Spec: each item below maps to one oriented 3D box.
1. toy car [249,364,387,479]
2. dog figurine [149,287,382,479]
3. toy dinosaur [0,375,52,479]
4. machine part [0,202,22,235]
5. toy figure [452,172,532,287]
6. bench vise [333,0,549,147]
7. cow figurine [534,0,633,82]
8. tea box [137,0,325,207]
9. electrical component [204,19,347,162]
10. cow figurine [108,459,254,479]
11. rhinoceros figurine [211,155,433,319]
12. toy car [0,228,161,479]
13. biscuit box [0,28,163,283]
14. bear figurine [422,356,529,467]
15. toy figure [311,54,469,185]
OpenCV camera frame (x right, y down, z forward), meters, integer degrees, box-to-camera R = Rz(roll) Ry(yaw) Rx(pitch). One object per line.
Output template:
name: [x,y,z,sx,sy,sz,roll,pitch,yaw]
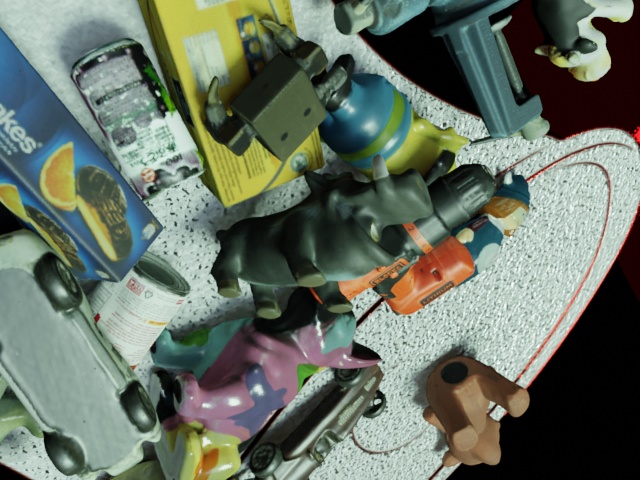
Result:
toy car: [0.007,0.225,0.634,0.202,0.053,0.089,-41,124,-16]
dog figurine: [-0.051,0.139,0.538,0.219,0.109,0.191,-7,116,-30]
toy dinosaur: [-0.316,0.249,0.431,0.192,0.131,0.404,-7,108,-38]
machine part: [-0.252,0.002,0.396,0.084,0.039,0.138,-39,125,-17]
toy figure: [0.198,-0.012,0.634,0.154,0.058,0.064,-46,171,-1]
bench vise: [0.128,-0.182,0.456,0.224,0.129,0.240,-40,111,-27]
cow figurine: [0.256,-0.236,0.544,0.098,0.068,0.167,-21,119,-13]
tea box: [-0.065,-0.124,0.418,0.098,0.068,0.169,-23,124,-18]
electrical component: [-0.033,-0.102,0.380,0.102,0.045,0.078,-50,156,3]
cow figurine: [-0.142,0.299,0.583,0.127,0.086,0.194,-37,126,-1]
rhinoceros figurine: [-0.001,-0.001,0.436,0.190,0.112,0.073,-18,142,29]
toy car: [-0.187,0.089,0.390,0.073,0.056,0.201,-29,111,-16]
biscuit box: [-0.197,-0.058,0.367,0.063,0.059,0.202,-60,135,-34]
bear figurine: [0.213,0.258,0.736,0.120,0.132,0.195,-27,118,-10]
toy figure: [0.057,-0.092,0.497,0.180,0.082,0.089,26,100,-39]
